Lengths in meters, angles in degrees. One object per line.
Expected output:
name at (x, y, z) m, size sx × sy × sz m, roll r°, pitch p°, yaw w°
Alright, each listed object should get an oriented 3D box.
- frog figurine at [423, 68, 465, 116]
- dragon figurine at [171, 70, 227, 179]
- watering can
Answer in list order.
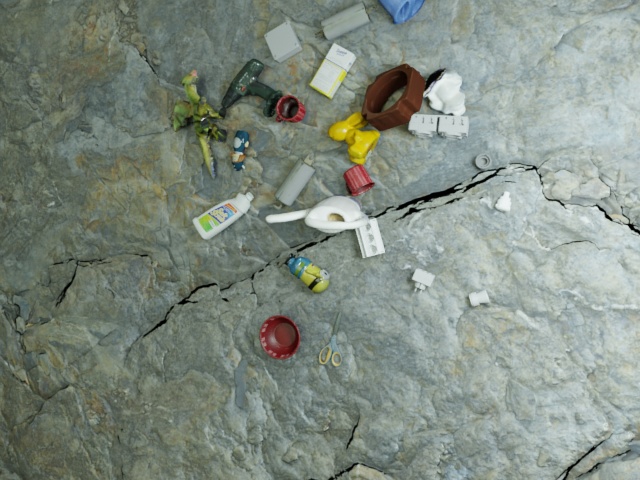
frog figurine at (0.430, -0.493, 1.730) m, size 0.158 × 0.136 × 0.124 m, roll 32°, pitch 12°, yaw -21°
dragon figurine at (-0.493, -0.458, 2.031) m, size 0.244 × 0.405 × 0.123 m, roll 18°, pitch 20°, yaw 36°
watering can at (0.005, -0.090, 1.783) m, size 0.348 × 0.102 × 0.228 m, roll 6°, pitch 21°, yaw 18°
